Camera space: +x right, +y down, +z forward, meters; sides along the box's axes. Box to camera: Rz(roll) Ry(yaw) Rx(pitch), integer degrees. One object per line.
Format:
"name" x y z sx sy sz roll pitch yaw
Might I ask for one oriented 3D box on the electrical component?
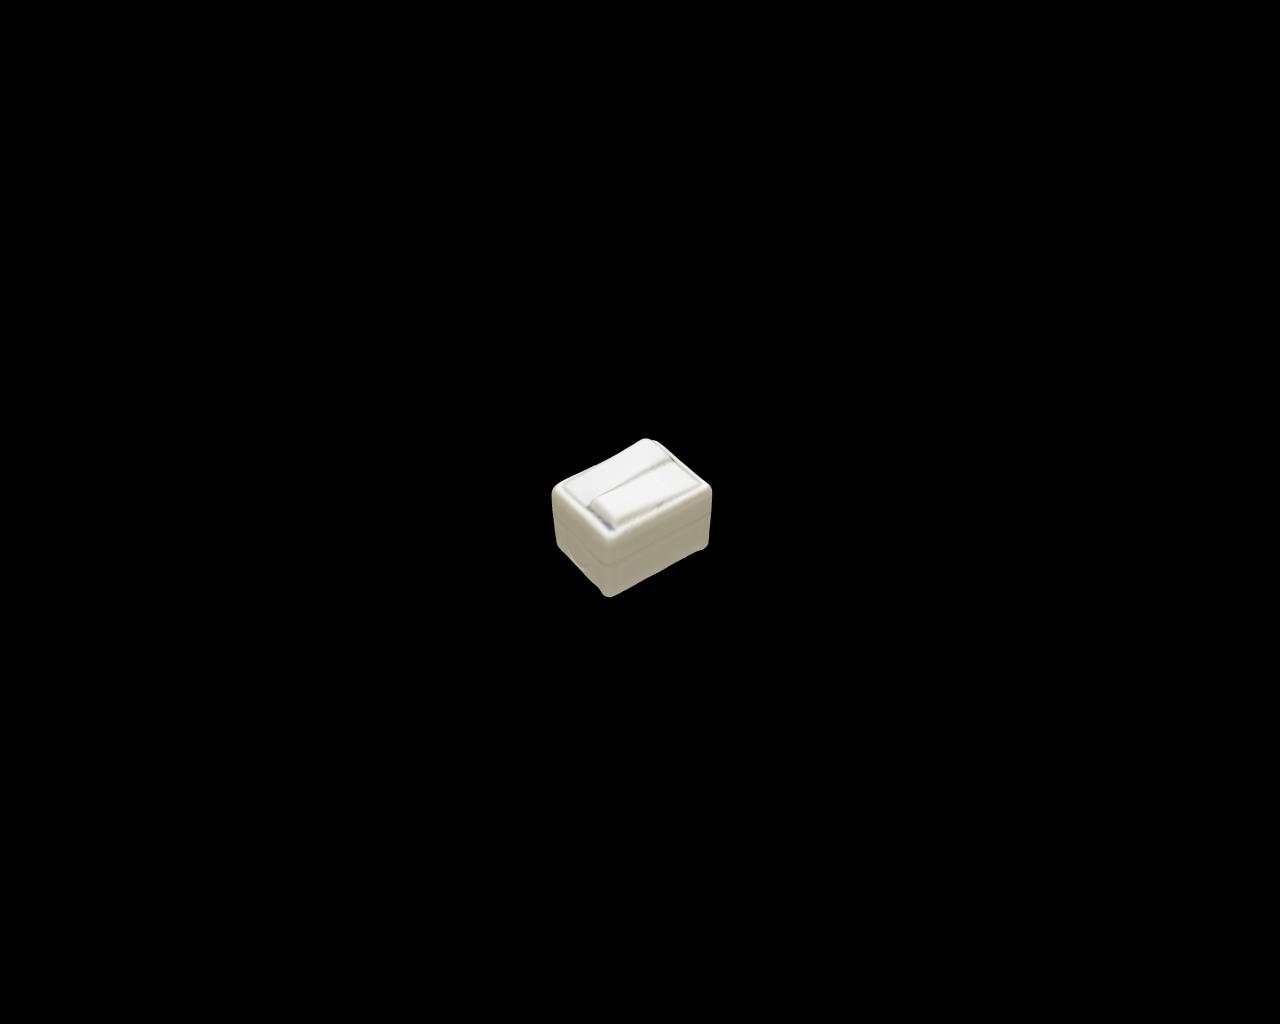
"electrical component" 0.001 -0.003 0.650 0.096 0.061 0.062 -27 50 -25
